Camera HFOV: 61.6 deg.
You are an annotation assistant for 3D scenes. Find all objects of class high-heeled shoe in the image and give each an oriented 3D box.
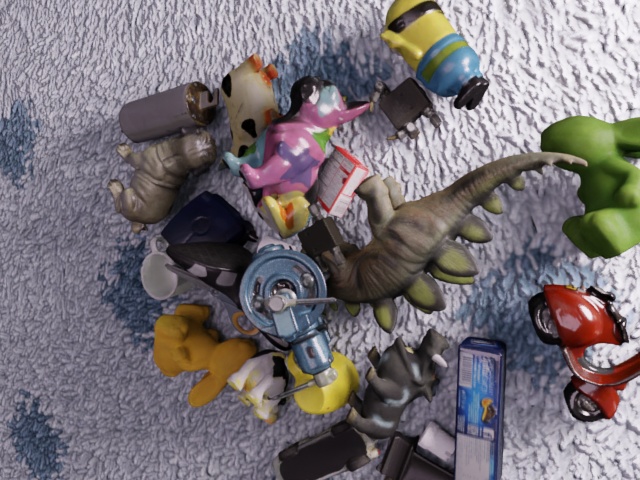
[{"bbox_3d":[-0.135,0.093,0.874,0.249,0.086,0.145,17,117,4],"label":"high-heeled shoe"}]

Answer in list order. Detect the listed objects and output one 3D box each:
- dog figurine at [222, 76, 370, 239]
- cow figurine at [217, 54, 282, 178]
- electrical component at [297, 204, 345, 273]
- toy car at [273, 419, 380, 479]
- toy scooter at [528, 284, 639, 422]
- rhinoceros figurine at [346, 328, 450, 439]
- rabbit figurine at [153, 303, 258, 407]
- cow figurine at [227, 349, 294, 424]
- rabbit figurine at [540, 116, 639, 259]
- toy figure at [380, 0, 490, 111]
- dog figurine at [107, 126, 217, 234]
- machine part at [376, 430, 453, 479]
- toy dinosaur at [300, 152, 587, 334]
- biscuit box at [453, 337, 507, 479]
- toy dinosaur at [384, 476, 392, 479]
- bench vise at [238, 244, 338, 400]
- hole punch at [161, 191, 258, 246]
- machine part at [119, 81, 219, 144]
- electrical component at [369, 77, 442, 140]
[{"bbox_3d":[-0.019,-0.130,0.801,0.219,0.109,0.191,-37,120,-8],"label":"dog figurine"},{"bbox_3d":[-0.114,-0.184,0.875,0.127,0.085,0.195,-19,82,29],"label":"cow figurine"},{"bbox_3d":[-0.002,-0.002,0.753,0.063,0.021,0.094,-27,90,41],"label":"electrical component"},{"bbox_3d":[0.008,0.348,0.871,0.202,0.056,0.073,-33,73,23],"label":"toy car"},{"bbox_3d":[0.354,0.130,0.671,0.135,0.075,0.184,-24,86,26],"label":"toy scooter"},{"bbox_3d":[0.115,0.210,0.783,0.112,0.073,0.190,31,102,1],"label":"rhinoceros figurine"},{"bbox_3d":[-0.196,0.203,0.932,0.173,0.122,0.162,10,93,6],"label":"rabbit figurine"},{"bbox_3d":[-0.085,0.238,0.881,0.068,0.167,0.098,31,65,23],"label":"cow figurine"},{"bbox_3d":[0.343,-0.082,0.634,0.159,0.121,0.170,-34,81,18],"label":"rabbit figurine"},{"bbox_3d":[0.160,-0.259,0.737,0.089,0.082,0.180,-43,70,11],"label":"toy figure"},{"bbox_3d":[-0.257,-0.097,0.908,0.191,0.121,0.172,1,95,41],"label":"dog figurine"},{"bbox_3d":[0.158,0.348,0.803,0.139,0.039,0.084,25,92,23],"label":"machine part"},{"bbox_3d":[0.123,0.003,0.744,0.198,0.105,0.471,52,128,10],"label":"toy dinosaur"},{"bbox_3d":[0.224,0.240,0.750,0.059,0.063,0.202,4,95,27],"label":"biscuit box"},{"bbox_3d":[-0.018,0.499,0.765,0.192,0.405,0.131,27,133,42],"label":"toy dinosaur"},{"bbox_3d":[-0.039,0.106,0.727,0.129,0.240,0.223,-13,84,0],"label":"bench vise"},{"bbox_3d":[-0.195,-0.013,0.929,0.142,0.092,0.115,42,107,21],"label":"hole punch"},{"bbox_3d":[-0.270,-0.222,0.947,0.243,0.079,0.079,-5,92,31],"label":"machine part"},{"bbox_3d":[0.119,-0.190,0.780,0.078,0.045,0.102,-32,80,26],"label":"electrical component"}]
